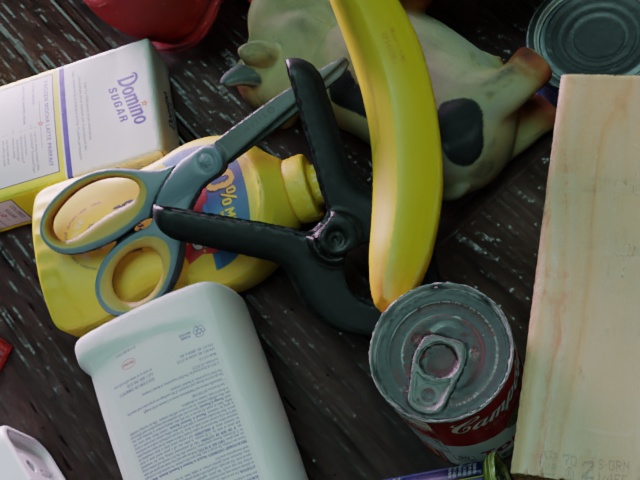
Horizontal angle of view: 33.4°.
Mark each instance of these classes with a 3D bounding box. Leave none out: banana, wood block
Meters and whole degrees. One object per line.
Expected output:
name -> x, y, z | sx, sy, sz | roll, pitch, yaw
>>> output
banana -> 0.032, -0.062, 0.551 | 0.037, 0.069, 0.198 | -19, 83, 56
wood block -> 0.156, 0.030, 0.532 | 0.090, 0.090, 0.206 | 4, 68, 20

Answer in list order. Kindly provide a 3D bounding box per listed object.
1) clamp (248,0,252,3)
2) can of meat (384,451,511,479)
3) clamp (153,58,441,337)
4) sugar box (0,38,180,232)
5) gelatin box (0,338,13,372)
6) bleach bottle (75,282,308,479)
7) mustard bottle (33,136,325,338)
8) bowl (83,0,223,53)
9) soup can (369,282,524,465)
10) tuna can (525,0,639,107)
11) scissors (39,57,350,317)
clamp -> 0.020, -0.243, 0.710 | 0.210, 0.036, 0.165 | -54, 36, -6
can of meat -> 0.057, 0.163, 0.524 | 0.084, 0.057, 0.102 | -14, 62, 14
clamp -> -0.004, 0.001, 0.583 | 0.120, 0.039, 0.171 | -38, 94, 8
sugar box -> -0.183, -0.063, 0.713 | 0.176, 0.048, 0.093 | -14, 63, 8
gelatin box -> -0.250, 0.084, 0.676 | 0.089, 0.030, 0.073 | 14, 72, 23
bleach bottle -> -0.051, 0.152, 0.562 | 0.103, 0.068, 0.251 | -26, 64, 12
mustard bottle -> -0.075, -0.010, 0.645 | 0.192, 0.058, 0.096 | -17, 70, 10
bowl -> -0.126, -0.200, 0.693 | 0.055, 0.162, 0.162 | -16, 52, -37
soup can -> 0.069, 0.071, 0.535 | 0.068, 0.102, 0.068 | -7, 64, 15
tuna can -> 0.164, -0.112, 0.626 | 0.086, 0.033, 0.086 | -7, 65, 15
scissors -> -0.063, -0.023, 0.603 | 0.202, 0.016, 0.096 | -20, 85, 10
